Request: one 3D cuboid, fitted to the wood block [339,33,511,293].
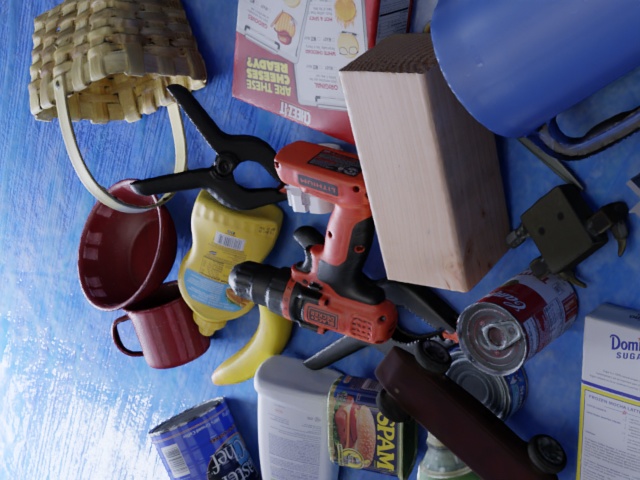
[{"bbox_3d":[0.097,-0.069,0.937,0.091,0.090,0.206,8,125,39],"label":"wood block"}]

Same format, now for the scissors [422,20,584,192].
[{"bbox_3d":[0.146,-0.106,0.956,0.096,0.016,0.202,-38,84,45],"label":"scissors"}]

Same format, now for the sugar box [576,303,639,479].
[{"bbox_3d":[0.277,0.150,0.933,0.093,0.048,0.176,15,114,36],"label":"sugar box"}]

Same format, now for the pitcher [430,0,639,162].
[{"bbox_3d":[0.217,-0.174,0.794,0.243,0.149,0.145,-28,50,41],"label":"pitcher"}]

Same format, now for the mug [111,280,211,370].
[{"bbox_3d":[-0.191,0.106,1.278,0.117,0.093,0.081,-17,106,-1],"label":"mug"}]

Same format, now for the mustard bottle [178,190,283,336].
[{"bbox_3d":[-0.109,0.034,1.198,0.096,0.058,0.192,17,125,-2],"label":"mustard bottle"}]

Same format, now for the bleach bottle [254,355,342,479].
[{"bbox_3d":[-0.029,0.258,1.224,0.103,0.068,0.251,14,120,15],"label":"bleach bottle"}]

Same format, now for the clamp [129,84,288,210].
[{"bbox_3d":[-0.109,-0.072,1.109,0.171,0.039,0.120,30,102,-10],"label":"clamp"}]

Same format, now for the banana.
[{"bbox_3d":[-0.071,0.109,1.212,0.069,0.037,0.198,24,132,3],"label":"banana"}]

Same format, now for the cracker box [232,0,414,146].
[{"bbox_3d":[0.004,-0.217,0.994,0.164,0.071,0.214,25,124,32],"label":"cracker box"}]

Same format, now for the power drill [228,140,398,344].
[{"bbox_3d":[-0.007,0.001,1.037,0.185,0.057,0.188,16,124,21],"label":"power drill"}]

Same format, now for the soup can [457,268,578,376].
[{"bbox_3d":[0.176,0.070,0.944,0.069,0.102,0.068,18,119,35],"label":"soup can"}]

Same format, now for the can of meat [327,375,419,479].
[{"bbox_3d":[0.056,0.195,1.119,0.084,0.057,0.102,8,114,20],"label":"can of meat"}]

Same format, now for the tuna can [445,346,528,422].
[{"bbox_3d":[0.157,0.140,1.039,0.086,0.033,0.086,18,119,35],"label":"tuna can"}]

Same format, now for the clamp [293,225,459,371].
[{"bbox_3d":[0.055,0.067,1.093,0.210,0.036,0.164,3,110,38],"label":"clamp"}]

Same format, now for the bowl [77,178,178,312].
[{"bbox_3d":[-0.219,0.010,1.269,0.162,0.055,0.162,-15,67,40],"label":"bowl"}]

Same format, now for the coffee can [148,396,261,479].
[{"bbox_3d":[-0.134,0.276,1.303,0.103,0.102,0.140,-23,92,44],"label":"coffee can"}]
